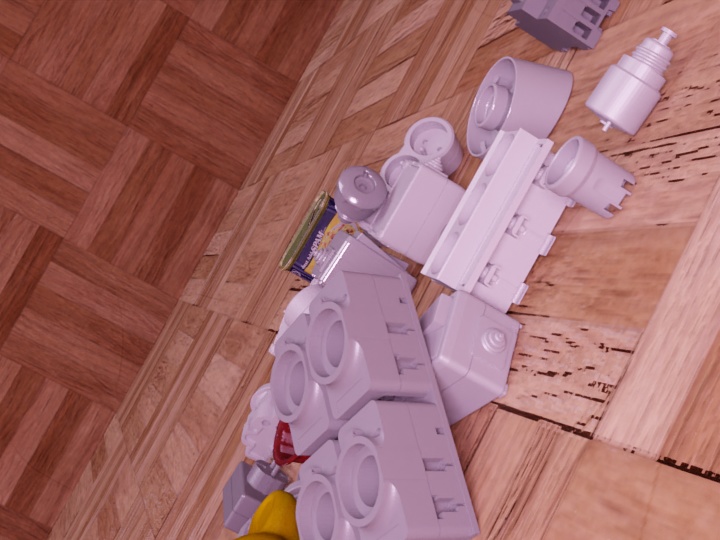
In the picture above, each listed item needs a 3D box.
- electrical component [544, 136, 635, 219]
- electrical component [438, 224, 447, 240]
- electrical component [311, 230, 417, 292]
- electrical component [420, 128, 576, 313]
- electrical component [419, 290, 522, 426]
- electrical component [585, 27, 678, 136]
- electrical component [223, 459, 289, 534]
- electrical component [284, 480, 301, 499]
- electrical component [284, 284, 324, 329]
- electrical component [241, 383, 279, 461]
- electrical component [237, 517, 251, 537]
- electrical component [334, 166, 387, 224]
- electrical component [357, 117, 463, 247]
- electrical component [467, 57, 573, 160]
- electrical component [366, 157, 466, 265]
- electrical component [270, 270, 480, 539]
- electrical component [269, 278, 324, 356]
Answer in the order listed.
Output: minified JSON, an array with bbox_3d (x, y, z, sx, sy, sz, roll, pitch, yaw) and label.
[{"bbox_3d":[0.151,-0.060,0.705,0.040,0.046,0.040,-55,14,21],"label":"electrical component"},{"bbox_3d":[0.092,-0.025,0.854,0.045,0.045,0.055,-66,14,-22],"label":"electrical component"},{"bbox_3d":[0.000,0.000,1.027,0.061,0.096,0.062,-57,13,1],"label":"electrical component"},{"bbox_3d":[0.105,-0.034,0.783,0.121,0.063,0.079,-61,13,-1],"label":"electrical component"},{"bbox_3d":[0.064,0.059,0.745,0.096,0.061,0.061,-43,22,51],"label":"electrical component"},{"bbox_3d":[0.187,-0.128,0.729,0.078,0.040,0.040,-57,14,13],"label":"electrical component"},{"bbox_3d":[-0.094,0.210,1.041,0.075,0.047,0.083,-59,13,7],"label":"electrical component"},{"bbox_3d":[-0.042,0.203,0.870,0.066,0.048,0.055,-55,22,22],"label":"electrical component"},{"bbox_3d":[-0.039,0.086,1.055,0.052,0.074,0.138,-27,-33,-35],"label":"electrical component"},{"bbox_3d":[-0.088,0.154,1.116,0.078,0.058,0.057,-52,19,33],"label":"electrical component"},{"bbox_3d":[-0.089,0.247,0.951,0.066,0.048,0.055,-51,9,33],"label":"electrical component"},{"bbox_3d":[-0.005,-0.066,1.029,0.062,0.048,0.048,123,170,-56],"label":"electrical component"},{"bbox_3d":[0.055,-0.081,1.092,0.138,0.052,0.073,-54,-29,-9],"label":"electrical component"},{"bbox_3d":[0.136,-0.135,0.932,0.099,0.064,0.099,-164,90,-73],"label":"electrical component"},{"bbox_3d":[0.059,-0.059,1.011,0.096,0.061,0.062,-60,13,3],"label":"electrical component"},{"bbox_3d":[0.000,0.106,0.709,0.105,0.060,0.186,-48,46,42],"label":"electrical component"},{"bbox_3d":[-0.044,0.059,1.140,0.096,0.061,0.061,-45,20,48],"label":"electrical component"}]
